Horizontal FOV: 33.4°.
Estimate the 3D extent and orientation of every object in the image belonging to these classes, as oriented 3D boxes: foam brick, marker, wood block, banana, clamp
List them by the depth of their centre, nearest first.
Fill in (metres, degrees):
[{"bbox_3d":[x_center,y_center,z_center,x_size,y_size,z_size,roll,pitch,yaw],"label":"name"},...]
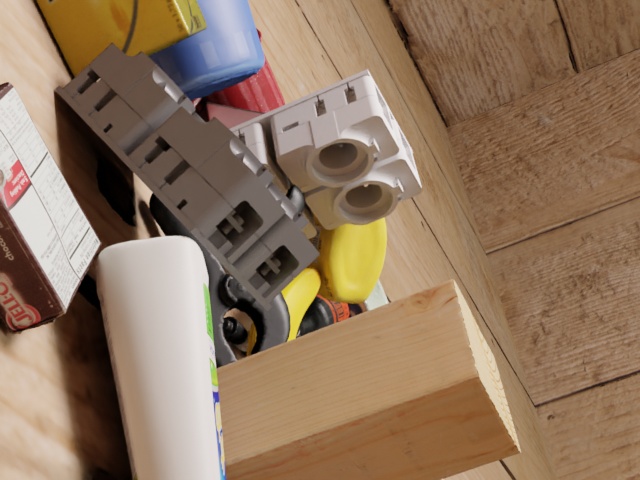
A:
[{"bbox_3d":[0.016,0.119,0.720,0.091,0.206,0.090,-97,161,-49],"label":"wood block"},{"bbox_3d":[-0.055,0.033,0.809,0.039,0.120,0.171,134,-57,-74],"label":"clamp"},{"bbox_3d":[-0.027,0.090,0.857,0.069,0.037,0.198,27,39,-28],"label":"banana"},{"bbox_3d":[-0.054,0.092,0.898,0.121,0.020,0.020,48,24,-56],"label":"marker"},{"bbox_3d":[-0.073,-0.082,0.948,0.078,0.053,0.051,6,52,-29],"label":"foam brick"}]

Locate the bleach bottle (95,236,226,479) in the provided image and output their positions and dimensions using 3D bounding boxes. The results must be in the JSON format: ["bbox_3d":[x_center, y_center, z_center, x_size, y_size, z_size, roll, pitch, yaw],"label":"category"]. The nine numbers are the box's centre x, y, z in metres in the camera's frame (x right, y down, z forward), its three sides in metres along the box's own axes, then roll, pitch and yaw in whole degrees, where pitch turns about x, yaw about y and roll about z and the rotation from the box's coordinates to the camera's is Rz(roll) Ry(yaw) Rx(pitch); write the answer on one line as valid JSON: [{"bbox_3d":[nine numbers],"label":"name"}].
[{"bbox_3d":[-0.082,0.130,0.615,0.103,0.068,0.251,103,-22,-69],"label":"bleach bottle"}]

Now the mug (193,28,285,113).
[{"bbox_3d":[-0.088,-0.135,1.001,0.117,0.093,0.081,-58,137,-36],"label":"mug"}]

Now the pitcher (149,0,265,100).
[{"bbox_3d":[-0.130,-0.239,0.872,0.243,0.145,0.149,70,22,-5],"label":"pitcher"}]

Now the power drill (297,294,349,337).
[{"bbox_3d":[0.019,0.139,1.029,0.184,0.057,0.187,-9,78,-77],"label":"power drill"}]

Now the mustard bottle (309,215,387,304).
[{"bbox_3d":[-0.006,0.001,1.012,0.192,0.058,0.096,11,-85,64],"label":"mustard bottle"}]

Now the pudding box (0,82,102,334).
[{"bbox_3d":[-0.167,-0.019,0.577,0.090,0.039,0.113,-87,156,-66],"label":"pudding box"}]
